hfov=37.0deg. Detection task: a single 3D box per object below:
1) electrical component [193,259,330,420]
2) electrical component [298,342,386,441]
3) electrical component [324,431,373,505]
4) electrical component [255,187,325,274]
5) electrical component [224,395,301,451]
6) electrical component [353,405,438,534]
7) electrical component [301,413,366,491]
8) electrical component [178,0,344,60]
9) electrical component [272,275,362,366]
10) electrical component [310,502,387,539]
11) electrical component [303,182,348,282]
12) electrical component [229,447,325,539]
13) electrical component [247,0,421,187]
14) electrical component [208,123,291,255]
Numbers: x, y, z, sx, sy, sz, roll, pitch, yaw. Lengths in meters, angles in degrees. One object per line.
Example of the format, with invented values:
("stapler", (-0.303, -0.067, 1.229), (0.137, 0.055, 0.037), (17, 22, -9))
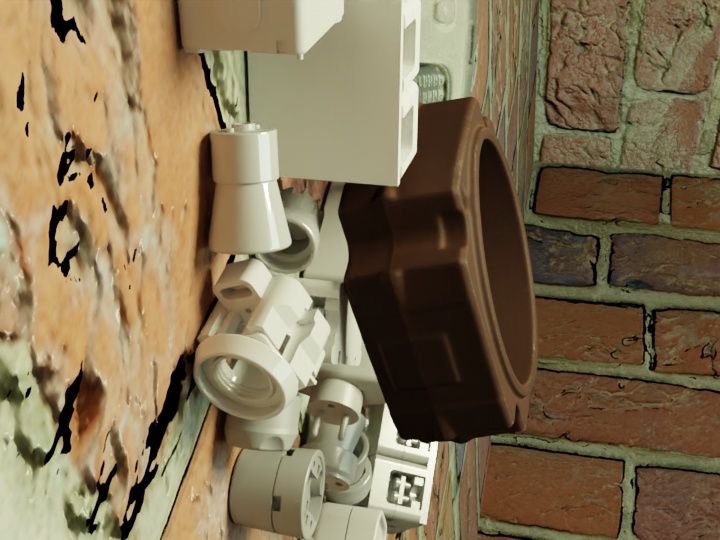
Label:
("electrical component", (-0.055, 0.042, 0.576), (0.078, 0.058, 0.057), (57, 37, -30))
("electrical component", (-0.014, 0.082, 0.747), (0.044, 0.077, 0.079), (80, 20, -54))
("electrical component", (-0.013, 0.158, 0.870), (0.055, 0.045, 0.045), (84, 17, -45))
("electrical component", (-0.042, -0.026, 0.658), (0.046, 0.040, 0.040), (-75, 166, -58))
("electrical component", (-0.056, 0.074, 0.629), (0.043, 0.043, 0.062), (29, 66, -77))
("electrical component", (0.025, 0.150, 0.955), (0.089, 0.062, 0.150), (134, -31, -64))
("electrical component", (-0.022, 0.135, 0.816), (0.045, 0.045, 0.055), (76, 23, -58))
("electrical component", (-0.045, -0.147, 0.528), (0.096, 0.062, 0.061), (-63, 156, -60))
("electrical component", (-0.033, 0.033, 0.687), (0.089, 0.056, 0.050), (28, 69, -77))
("electrical component", (-0.017, 0.236, 0.852), (0.053, 0.059, 0.095), (78, 21, -56))
("electrical component", (0.000, 0.000, 0.828), (0.108, 0.056, 0.108), (81, 18, -50))
("electrical component", (-0.051, 0.137, 0.670), (0.055, 0.047, 0.055), (6, 90, -78))
("electrical component", (-0.014, -0.132, 0.618), (0.061, 0.089, 0.150), (-60, 153, -63))
("electrical component", (-0.060, -0.044, 0.564), (0.044, 0.044, 0.065), (-45, 135, -72))
